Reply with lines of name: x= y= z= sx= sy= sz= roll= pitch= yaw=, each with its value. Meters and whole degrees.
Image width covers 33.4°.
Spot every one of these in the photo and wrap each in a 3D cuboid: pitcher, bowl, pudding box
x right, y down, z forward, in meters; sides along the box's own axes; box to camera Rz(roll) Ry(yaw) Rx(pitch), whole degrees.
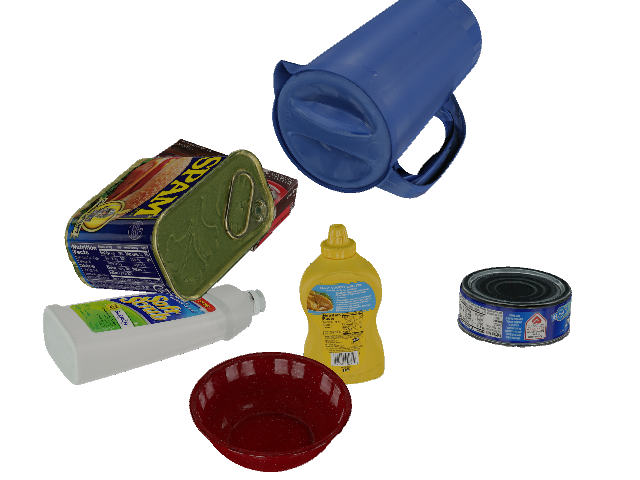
pitcher: x=0.076 y=-0.155 z=1.082 sx=0.145 sy=0.149 sz=0.242 roll=8 pitch=37 yaw=34
bowl: x=-0.049 y=0.181 z=1.071 sx=0.162 sy=0.055 sz=0.162 roll=1 pitch=31 yaw=-1
pudding box: x=-0.085 y=-0.039 z=0.868 sx=0.113 sy=0.039 sz=0.090 roll=18 pitch=24 yaw=10

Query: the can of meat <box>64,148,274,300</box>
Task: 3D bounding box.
can of meat: x=-0.092 y=-0.011 z=0.643 sx=0.084 sy=0.057 sz=0.102 roll=2 pitch=34 yaw=37

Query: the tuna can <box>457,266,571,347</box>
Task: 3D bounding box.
tuna can: x=0.149 y=0.049 z=0.819 sx=0.086 sy=0.034 sz=0.086 roll=0 pitch=19 yaw=0

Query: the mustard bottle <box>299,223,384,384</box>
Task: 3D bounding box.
mustard bottle: x=0.024 y=0.073 z=1.249 sx=0.096 sy=0.192 sz=0.058 roll=-3 pitch=21 yaw=0

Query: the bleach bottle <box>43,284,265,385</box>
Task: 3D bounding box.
bleach bottle: x=-0.182 y=0.093 z=1.230 sx=0.250 sy=0.068 sz=0.103 roll=-13 pitch=32 yaw=-31
